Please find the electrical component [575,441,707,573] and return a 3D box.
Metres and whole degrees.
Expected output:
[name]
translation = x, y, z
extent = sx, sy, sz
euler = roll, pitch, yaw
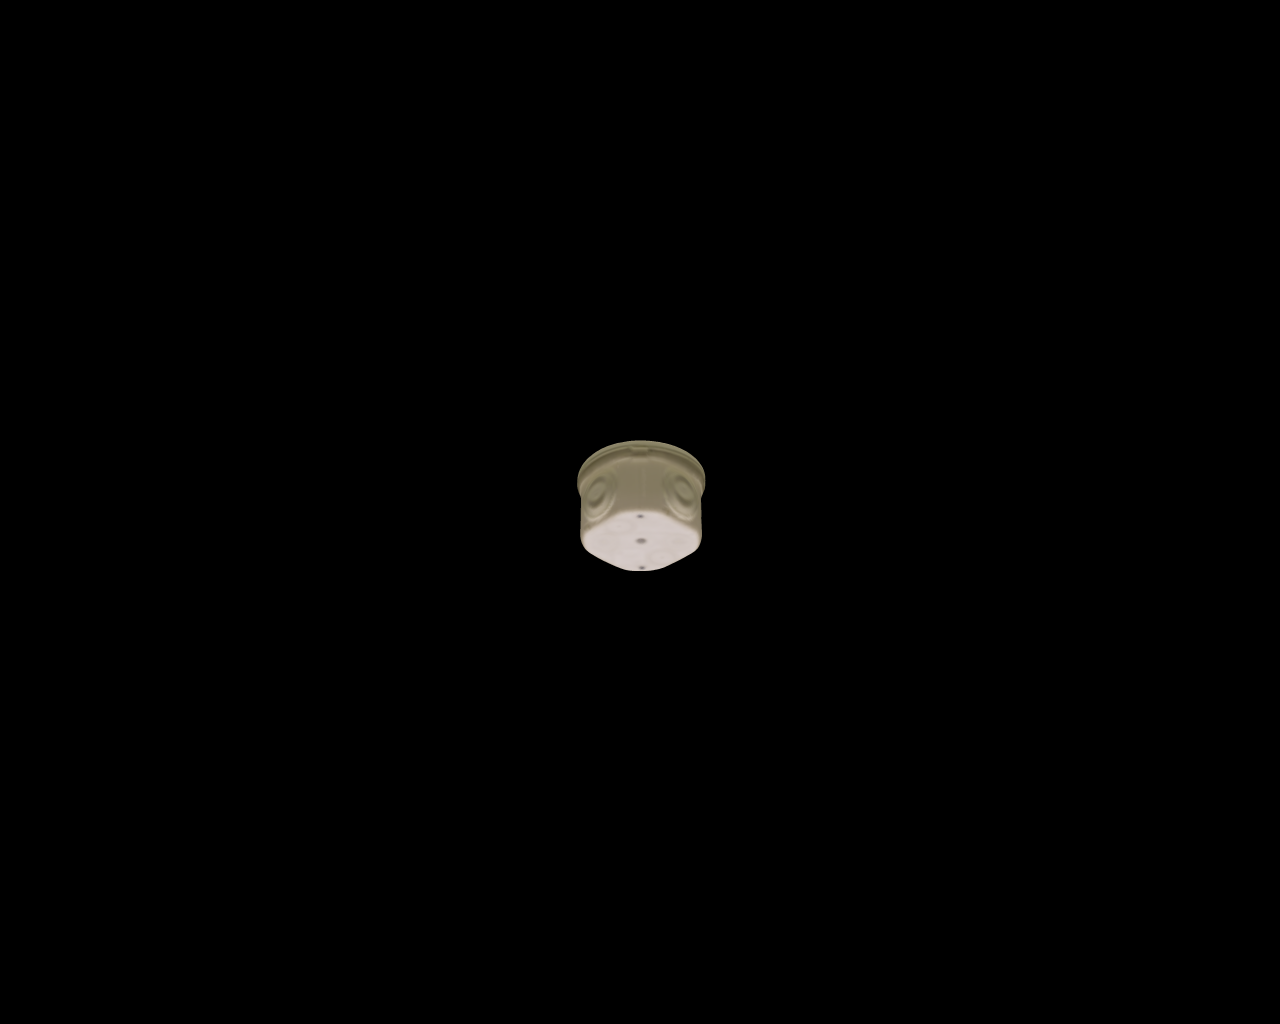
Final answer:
[electrical component]
translation = 0.001, -0.003, 0.650
extent = 0.080, 0.051, 0.080
euler = 0, -33, 0
